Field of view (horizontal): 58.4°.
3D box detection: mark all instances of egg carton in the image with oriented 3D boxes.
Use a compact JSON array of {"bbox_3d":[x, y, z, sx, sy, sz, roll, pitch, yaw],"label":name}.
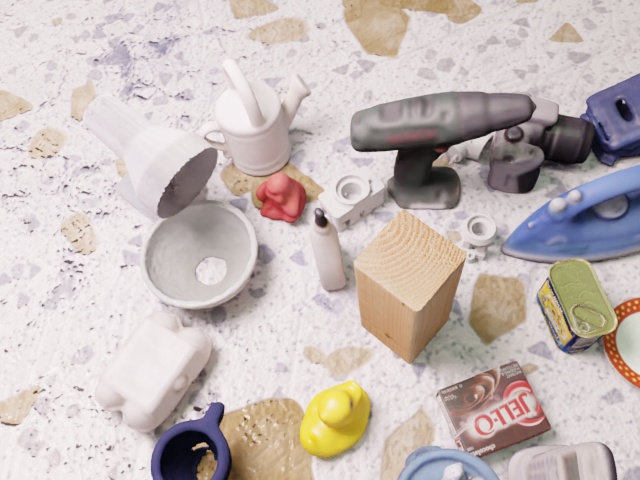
[{"bbox_3d":[-0.216,0.170,0.754,0.107,0.069,0.150,27,69,18],"label":"egg carton"}]

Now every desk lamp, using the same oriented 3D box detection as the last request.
[{"bbox_3d":[-0.235,-0.101,0.813,0.202,0.214,0.118,33,71,20],"label":"desk lamp"}]

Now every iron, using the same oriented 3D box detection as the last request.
[{"bbox_3d":[0.377,-0.047,0.765,0.258,0.141,0.118,-16,63,-3],"label":"iron"}]

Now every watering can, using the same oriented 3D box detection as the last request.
[{"bbox_3d":[-0.099,-0.194,0.857,0.100,0.194,0.173,39,73,22],"label":"watering can"}]

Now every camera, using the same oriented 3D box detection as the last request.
[{"bbox_3d":[0.327,-0.147,0.844,0.136,0.101,0.143,13,65,12],"label":"camera"}]

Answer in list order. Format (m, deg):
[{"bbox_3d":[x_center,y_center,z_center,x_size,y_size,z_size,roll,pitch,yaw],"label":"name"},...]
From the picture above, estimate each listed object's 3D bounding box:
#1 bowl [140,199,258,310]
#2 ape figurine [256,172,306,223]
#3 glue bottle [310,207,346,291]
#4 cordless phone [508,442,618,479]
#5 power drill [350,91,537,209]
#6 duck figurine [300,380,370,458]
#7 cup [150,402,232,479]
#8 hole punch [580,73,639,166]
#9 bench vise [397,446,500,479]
[{"bbox_3d":[-0.164,0.030,0.817,0.167,0.075,0.167,-2,63,5],"label":"bowl"},{"bbox_3d":[-0.057,-0.068,0.847,0.076,0.092,0.077,-30,64,-9],"label":"ape figurine"},{"bbox_3d":[0.007,0.003,0.759,0.037,0.173,0.078,-12,63,0],"label":"glue bottle"},{"bbox_3d":[0.258,0.282,0.586,0.094,0.185,0.147,-3,63,5],"label":"cordless phone"},{"bbox_3d":[0.158,-0.125,0.789,0.229,0.208,0.075,0,63,6],"label":"power drill"},{"bbox_3d":[0.017,0.214,0.700,0.077,0.086,0.105,39,73,22],"label":"duck figurine"},{"bbox_3d":[-0.139,0.257,0.688,0.091,0.095,0.118,18,66,14],"label":"cup"},{"bbox_3d":[0.456,-0.182,0.854,0.101,0.091,0.108,-12,63,0],"label":"hole punch"},{"bbox_3d":[0.156,0.296,0.569,0.121,0.220,0.207,-35,65,-11],"label":"bench vise"}]
